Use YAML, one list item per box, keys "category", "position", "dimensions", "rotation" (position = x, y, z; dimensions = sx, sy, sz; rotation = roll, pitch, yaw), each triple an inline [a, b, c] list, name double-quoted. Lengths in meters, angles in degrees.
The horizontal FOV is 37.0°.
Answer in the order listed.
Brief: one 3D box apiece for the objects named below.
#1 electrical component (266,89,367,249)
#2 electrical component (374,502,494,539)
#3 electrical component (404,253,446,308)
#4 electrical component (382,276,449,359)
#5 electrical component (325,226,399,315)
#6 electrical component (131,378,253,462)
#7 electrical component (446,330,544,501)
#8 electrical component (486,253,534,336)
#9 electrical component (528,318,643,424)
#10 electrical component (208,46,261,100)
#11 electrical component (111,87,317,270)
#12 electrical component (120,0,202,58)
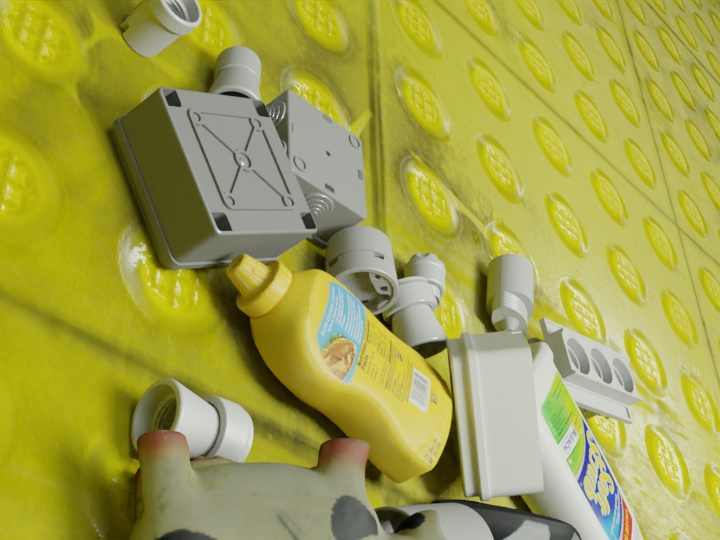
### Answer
- category: "electrical component"
  position: [-0.041, -0.078, 0.821]
  dimensions: [0.100, 0.048, 0.099]
  rotation: [31, 41, -38]
- category: "electrical component"
  position: [0.033, 0.190, 0.655]
  dimensions: [0.064, 0.099, 0.099]
  rotation: [16, 51, -40]
- category: "electrical component"
  position: [0.053, 0.017, 0.887]
  dimensions: [0.035, 0.035, 0.061]
  rotation: [36, 40, -33]
- category: "electrical component"
  position: [0.041, 0.039, 0.842]
  dimensions: [0.045, 0.045, 0.055]
  rotation: [13, 53, -50]
- category: "electrical component"
  position: [0.000, 0.000, 0.808]
  dimensions: [0.055, 0.055, 0.047]
  rotation: [35, 36, -34]
- category: "electrical component"
  position: [-0.094, 0.090, 0.608]
  dimensions: [0.055, 0.045, 0.045]
  rotation: [28, 43, -41]
- category: "electrical component"
  position: [0.099, 0.106, 0.800]
  dimensions: [0.078, 0.057, 0.113]
  rotation: [-79, 163, -81]
- category: "electrical component"
  position: [0.138, 0.028, 0.988]
  dimensions: [0.043, 0.043, 0.081]
  rotation: [41, 36, -27]
- category: "electrical component"
  position: [0.200, 0.100, 0.996]
  dimensions: [0.121, 0.063, 0.078]
  rotation: [23, 47, -44]
- category: "electrical component"
  position: [-0.093, -0.137, 0.805]
  dimensions: [0.044, 0.044, 0.065]
  rotation: [38, 33, -31]
- category: "electrical component"
  position: [-0.096, -0.060, 0.719]
  dimensions: [0.109, 0.056, 0.108]
  rotation: [-5, 68, -56]
- category: "electrical component"
  position: [-0.142, -0.178, 0.763]
  dimensions: [0.040, 0.046, 0.040]
  rotation: [35, 39, -34]
